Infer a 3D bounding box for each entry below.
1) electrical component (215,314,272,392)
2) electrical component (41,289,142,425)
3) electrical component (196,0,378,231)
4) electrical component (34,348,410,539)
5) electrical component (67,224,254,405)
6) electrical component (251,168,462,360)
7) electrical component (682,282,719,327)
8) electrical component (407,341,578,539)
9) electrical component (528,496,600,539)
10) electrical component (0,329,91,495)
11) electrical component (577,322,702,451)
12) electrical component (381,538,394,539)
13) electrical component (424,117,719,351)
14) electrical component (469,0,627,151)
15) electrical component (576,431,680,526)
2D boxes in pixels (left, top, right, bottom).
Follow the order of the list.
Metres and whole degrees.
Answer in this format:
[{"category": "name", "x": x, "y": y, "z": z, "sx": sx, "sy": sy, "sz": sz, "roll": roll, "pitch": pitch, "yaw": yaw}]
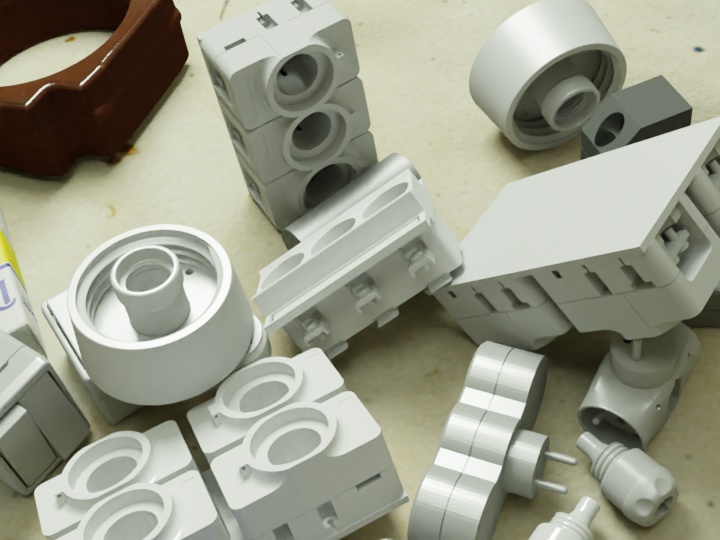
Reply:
[{"category": "electrical component", "x": -0.077, "y": 0.058, "z": 0.687, "sx": 0.045, "sy": 0.055, "sz": 0.045, "roll": -5, "pitch": 50, "yaw": 6}, {"category": "electrical component", "x": -0.159, "y": 0.049, "z": 0.706, "sx": 0.062, "sy": 0.061, "sz": 0.096, "roll": -31, "pitch": 52, "yaw": -15}, {"category": "electrical component", "x": -0.044, "y": -0.109, "z": 0.756, "sx": 0.089, "sy": 0.150, "sz": 0.061, "roll": -29, "pitch": 51, "yaw": -13}, {"category": "electrical component", "x": -0.082, "y": 0.124, "z": 0.609, "sx": 0.186, "sy": 0.060, "sz": 0.105, "roll": -26, "pitch": 31, "yaw": -11}, {"category": "electrical component", "x": -0.122, "y": 0.020, "z": 0.645, "sx": 0.108, "sy": 0.060, "sz": 0.108, "roll": -4, "pitch": 48, "yaw": 4}, {"category": "electrical component", "x": 0.000, "y": 0.000, "z": 0.685, "sx": 0.121, "sy": 0.063, "sz": 0.078, "roll": -34, "pitch": 18, "yaw": 15}, {"category": "electrical component", "x": 0.214, "y": -0.019, "z": 0.682, "sx": 0.047, "sy": 0.075, "sz": 0.083, "roll": -1, "pitch": 51, "yaw": 10}, {"category": "electrical component", "x": 0.086, "y": 0.108, "z": 0.617, "sx": 0.074, "sy": 0.052, "sz": 0.138, "roll": 14, "pitch": 55, "yaw": 21}, {"category": "electrical component", "x": 0.112, "y": 0.150, "z": 0.589, "sx": 0.035, "sy": 0.035, "sz": 0.061, "roll": 26, "pitch": 58, "yaw": 28}, {"category": "electrical component", "x": -0.216, "y": 0.086, "z": 0.664, "sx": 0.061, "sy": 0.096, "sz": 0.061, "roll": 25, "pitch": 60, "yaw": 27}, {"category": "electrical component", "x": 0.164, "y": 0.056, "z": 0.627, "sx": 0.043, "sy": 0.079, "sz": 0.077, "roll": 25, "pitch": 59, "yaw": 27}, {"category": "electrical component", "x": 0.004, "y": 0.182, "z": 0.579, "sx": 0.081, "sy": 0.042, "sz": 0.063, "roll": -10, "pitch": 46, "yaw": 2}, {"category": "electrical component", "x": 0.138, "y": -0.014, "z": 0.641, "sx": 0.105, "sy": 0.060, "sz": 0.186, "roll": -51, "pitch": 19, "yaw": -27}, {"category": "electrical component", "x": 0.140, "y": -0.134, "z": 0.774, "sx": 0.108, "sy": 0.108, "sz": 0.060, "roll": -23, "pitch": 57, "yaw": -9}, {"category": "electrical component", "x": 0.149, "y": 0.115, "z": 0.612, "sx": 0.035, "sy": 0.035, "sz": 0.061, "roll": -36, "pitch": 51, "yaw": -18}]
